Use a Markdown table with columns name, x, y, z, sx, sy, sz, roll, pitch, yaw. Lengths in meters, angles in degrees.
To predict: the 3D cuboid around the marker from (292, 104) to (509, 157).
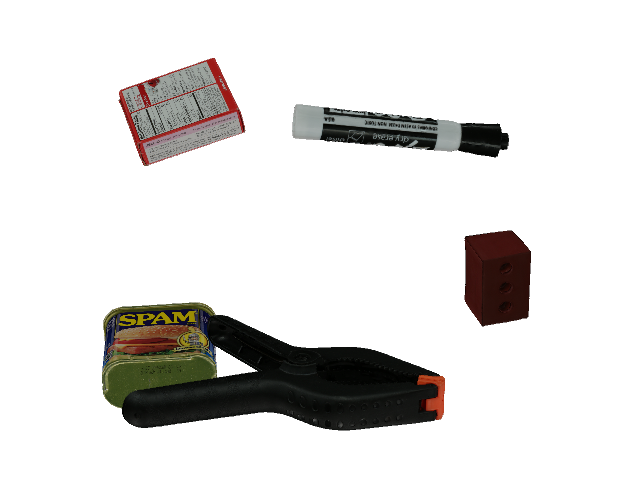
| name | x | y | z | sx | sy | sz | roll | pitch | yaw |
| --- | --- | --- | --- | --- | --- | --- | --- | --- | --- |
| marker | 0.045 | -0.061 | 0.593 | 0.121 | 0.020 | 0.020 | 5 | -1 | -6 |

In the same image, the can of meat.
| name | x | y | z | sx | sy | sz | roll | pitch | yaw |
| --- | --- | --- | --- | --- | --- | --- | --- | --- | --- |
| can of meat | -0.140 | 0.101 | 0.932 | 0.102 | 0.057 | 0.084 | -3 | 28 | -6 |

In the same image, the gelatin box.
| name | x | y | z | sx | sy | sz | roll | pitch | yaw |
| --- | --- | --- | --- | --- | --- | --- | --- | --- | --- |
| gelatin box | -0.116 | -0.106 | 0.882 | 0.089 | 0.073 | 0.030 | -21 | -41 | -7 |

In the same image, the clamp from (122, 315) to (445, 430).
| name | x | y | z | sx | sy | sz | roll | pitch | yaw |
| --- | --- | --- | --- | --- | --- | --- | --- | --- | --- |
| clamp | -0.016 | 0.095 | 0.759 | 0.210 | 0.036 | 0.164 | 3 | 18 | 9 |

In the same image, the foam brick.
| name | x | y | z | sx | sy | sz | roll | pitch | yaw |
| --- | --- | --- | --- | --- | --- | --- | --- | --- | --- |
| foam brick | 0.177 | 0.037 | 1.073 | 0.053 | 0.078 | 0.051 | -9 | 28 | -9 |
